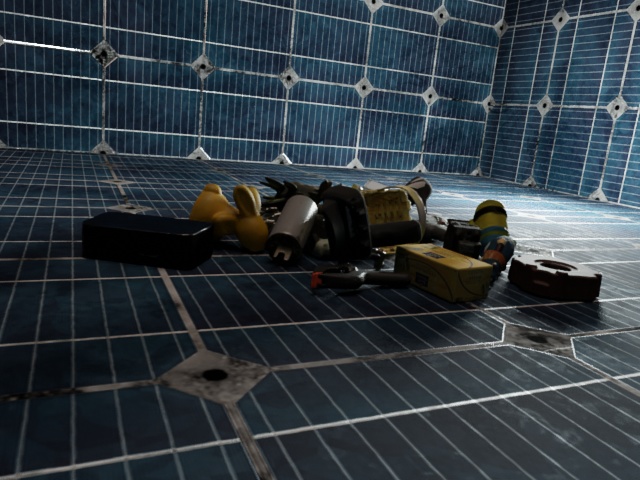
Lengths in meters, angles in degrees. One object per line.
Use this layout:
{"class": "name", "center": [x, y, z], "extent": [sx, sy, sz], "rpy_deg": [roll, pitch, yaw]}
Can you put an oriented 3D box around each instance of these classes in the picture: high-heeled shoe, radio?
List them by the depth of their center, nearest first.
{"class": "radio", "center": [-0.334, -0.001, 1.047], "extent": [0.230, 0.073, 0.131], "rpy_deg": [5, 14, 5]}
{"class": "high-heeled shoe", "center": [0.191, -0.105, 1.488], "extent": [0.249, 0.086, 0.145], "rpy_deg": [-11, 47, 7]}

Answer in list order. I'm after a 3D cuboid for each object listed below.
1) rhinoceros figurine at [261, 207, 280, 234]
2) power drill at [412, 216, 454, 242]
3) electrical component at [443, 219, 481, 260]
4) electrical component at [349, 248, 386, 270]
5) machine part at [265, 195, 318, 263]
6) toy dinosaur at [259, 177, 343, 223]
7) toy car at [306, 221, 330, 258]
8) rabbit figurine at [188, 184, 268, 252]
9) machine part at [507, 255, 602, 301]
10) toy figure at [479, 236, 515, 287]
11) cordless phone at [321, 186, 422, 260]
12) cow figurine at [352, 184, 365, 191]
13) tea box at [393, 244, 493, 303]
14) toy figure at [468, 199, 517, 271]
{"class": "rhinoceros figurine", "center": [-0.124, -0.034, 1.272], "extent": [0.112, 0.073, 0.190], "rpy_deg": [1, 13, -25]}
{"class": "power drill", "center": [0.344, -0.021, 1.410], "extent": [0.232, 0.085, 0.207], "rpy_deg": [-3, 19, -29]}
{"class": "electrical component", "center": [0.294, 0.021, 1.124], "extent": [0.058, 0.114, 0.134], "rpy_deg": [4, 11, 3]}
{"class": "electrical component", "center": [0.092, 0.033, 1.132], "extent": [0.102, 0.045, 0.078], "rpy_deg": [15, 12, 32]}
{"class": "machine part", "center": [-0.058, -0.027, 1.149], "extent": [0.079, 0.079, 0.243], "rpy_deg": [7, 34, 8]}
{"class": "toy dinosaur", "center": [-0.073, -0.110, 1.456], "extent": [0.198, 0.105, 0.471], "rpy_deg": [13, -11, -17]}
{"class": "toy car", "center": [-0.003, -0.004, 1.238], "extent": [0.073, 0.056, 0.202], "rpy_deg": [-6, 15, -17]}
{"class": "rabbit figurine", "center": [-0.185, -0.043, 1.174], "extent": [0.173, 0.162, 0.122], "rpy_deg": [26, 4, 10]}
{"class": "machine part", "center": [0.482, 0.074, 1.108], "extent": [0.179, 0.056, 0.179], "rpy_deg": [6, 12, -1]}
{"class": "toy figure", "center": [0.362, 0.042, 1.115], "extent": [0.058, 0.064, 0.154], "rpy_deg": [-11, 18, 40]}
{"class": "cordless phone", "center": [0.100, -0.038, 1.034], "extent": [0.184, 0.146, 0.089], "rpy_deg": [-8, 23, 7]}
{"class": "cow figurine", "center": [0.091, -0.100, 1.432], "extent": [0.098, 0.068, 0.167], "rpy_deg": [18, -6, -23]}
{"class": "tea box", "center": [0.232, 0.059, 1.034], "extent": [0.098, 0.068, 0.170], "rpy_deg": [-2, 16, -34]}
{"class": "toy figure", "center": [0.405, -0.015, 1.248], "extent": [0.082, 0.089, 0.180], "rpy_deg": [25, 43, -16]}
